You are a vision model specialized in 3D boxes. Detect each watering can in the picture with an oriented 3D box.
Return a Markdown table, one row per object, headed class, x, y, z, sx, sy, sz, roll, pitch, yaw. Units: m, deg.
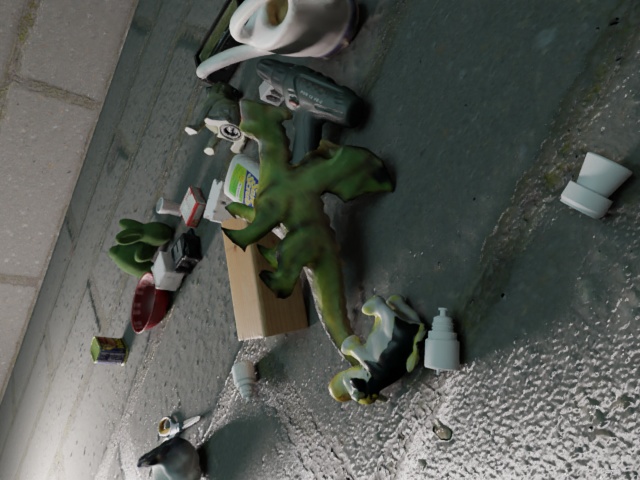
| class | x | y | z | sx | sy | sz | roll | pitch | yaw |
| --- | --- | --- | --- | --- | --- | --- | --- | --- | --- |
| watering can | -0.073 | -0.383 | 0.951 | 0.344 | 0.225 | 0.104 | -19 | 81 | 50 |

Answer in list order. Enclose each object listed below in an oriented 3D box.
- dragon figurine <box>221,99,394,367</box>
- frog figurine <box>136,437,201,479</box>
| class | x | y | z | sx | sy | sz | roll | pitch | yaw |
| --- | --- | --- | --- | --- | --- | --- | --- | --- | --- |
| dragon figurine | 0.002 | -0.038 | 0.763 | 0.242 | 0.122 | 0.411 | -42 | 86 | 3 |
| frog figurine | -0.284 | 0.484 | 1.024 | 0.135 | 0.124 | 0.159 | -31 | 90 | 34 |
